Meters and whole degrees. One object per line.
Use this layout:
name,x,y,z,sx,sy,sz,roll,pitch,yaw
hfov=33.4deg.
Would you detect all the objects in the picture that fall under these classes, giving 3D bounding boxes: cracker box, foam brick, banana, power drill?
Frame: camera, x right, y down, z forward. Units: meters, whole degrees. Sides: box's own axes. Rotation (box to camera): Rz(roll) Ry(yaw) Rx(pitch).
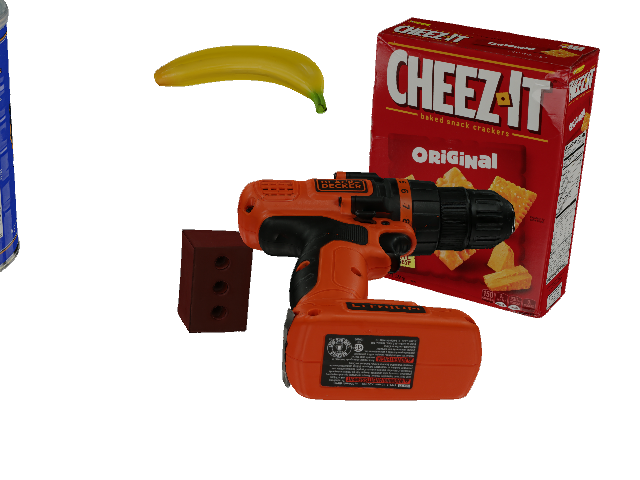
cracker box,0.124,-0.058,0.866,0.164,0.214,0.072,16,29,27
foam brick,-0.091,0.034,0.918,0.053,0.078,0.051,0,15,-19
banana,-0.076,-0.178,1.118,0.198,0.037,0.069,11,44,19
power drill,0.043,0.020,0.645,0.184,0.057,0.187,0,29,-4

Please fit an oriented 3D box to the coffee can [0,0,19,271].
coffee can,-0.216,-0.057,0.568,0.103,0.140,0.103,4,27,-2
